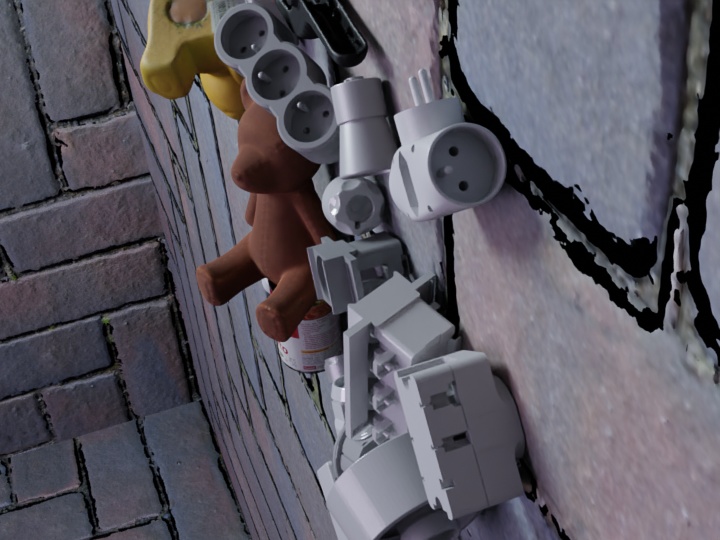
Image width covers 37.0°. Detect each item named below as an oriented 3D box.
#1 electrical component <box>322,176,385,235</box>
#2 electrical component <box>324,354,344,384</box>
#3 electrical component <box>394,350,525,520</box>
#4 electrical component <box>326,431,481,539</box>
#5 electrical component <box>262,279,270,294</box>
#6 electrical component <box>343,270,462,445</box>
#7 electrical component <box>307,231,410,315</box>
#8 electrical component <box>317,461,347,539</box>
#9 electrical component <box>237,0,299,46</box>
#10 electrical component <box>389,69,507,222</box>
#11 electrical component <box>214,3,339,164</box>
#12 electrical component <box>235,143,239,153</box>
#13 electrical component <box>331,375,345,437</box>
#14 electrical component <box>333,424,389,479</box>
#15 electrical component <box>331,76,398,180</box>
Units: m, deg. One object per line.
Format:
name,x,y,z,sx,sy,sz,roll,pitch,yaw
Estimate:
electrical component,-0.008,-0.051,0.811,0.062,0.043,0.043,-140,37,-70
electrical component,-0.005,0.102,0.973,0.045,0.045,0.055,141,113,-76
electrical component,0.064,0.098,0.660,0.050,0.056,0.089,172,82,-77
electrical component,0.038,0.163,0.741,0.060,0.108,0.108,59,161,31
electrical component,-0.093,0.011,1.237,0.078,0.040,0.040,122,131,-73
electrical component,0.029,0.069,0.747,0.063,0.079,0.121,39,150,29
electrical component,0.000,0.000,0.792,0.081,0.064,0.042,-142,39,-68
electrical component,-0.004,0.240,1.120,0.099,0.048,0.099,118,134,-71
electrical component,-0.082,-0.230,0.901,0.079,0.044,0.077,-119,19,-44
electrical component,0.041,-0.069,0.585,0.077,0.043,0.079,168,86,-77
electrical component,-0.050,-0.138,0.824,0.138,0.052,0.074,53,-171,19
electrical component,-0.099,-0.107,1.128,0.044,0.044,0.065,164,86,-77
electrical component,0.008,0.117,0.906,0.078,0.058,0.057,8,113,60
electrical component,0.023,0.148,0.836,0.051,0.080,0.080,-167,62,-69
electrical component,0.002,-0.097,0.722,0.044,0.044,0.065,176,83,-77
